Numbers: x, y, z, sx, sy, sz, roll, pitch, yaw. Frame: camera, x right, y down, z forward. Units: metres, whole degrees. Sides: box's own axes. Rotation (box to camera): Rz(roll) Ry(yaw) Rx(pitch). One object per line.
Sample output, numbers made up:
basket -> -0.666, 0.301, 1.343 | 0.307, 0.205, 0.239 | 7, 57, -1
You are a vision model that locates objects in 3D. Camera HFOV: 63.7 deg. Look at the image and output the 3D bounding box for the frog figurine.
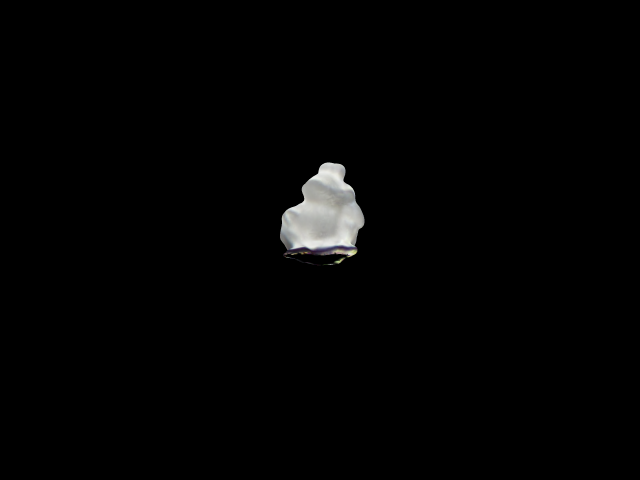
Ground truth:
frog figurine -> 0.003, -0.043, 0.850 | 0.137, 0.162, 0.121 | -7, -20, 18
